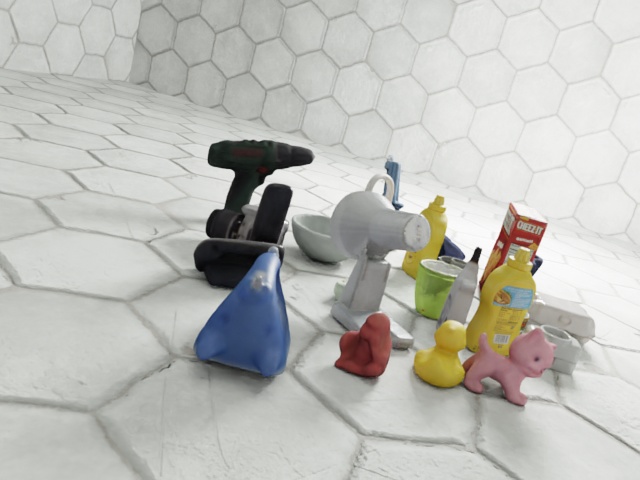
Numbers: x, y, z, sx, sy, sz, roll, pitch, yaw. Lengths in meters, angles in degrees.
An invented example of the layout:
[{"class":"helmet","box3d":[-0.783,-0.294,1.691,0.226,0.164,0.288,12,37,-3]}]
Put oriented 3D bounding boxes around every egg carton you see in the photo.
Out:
[{"class":"egg carton","box3d":[0.481,0.160,1.172,0.150,0.069,0.107,17,16,3]}]

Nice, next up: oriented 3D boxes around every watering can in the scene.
[{"class":"watering can","box3d":[0.132,-0.060,1.344,0.172,0.194,0.101,23,17,22]}]

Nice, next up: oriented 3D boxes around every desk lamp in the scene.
[{"class":"desk lamp","box3d":[0.096,0.038,0.944,0.118,0.213,0.202,6,19,-32]}]

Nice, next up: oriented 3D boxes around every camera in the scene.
[{"class":"camera","box3d":[-0.144,-0.026,1.131,0.136,0.101,0.143,19,16,10]}]

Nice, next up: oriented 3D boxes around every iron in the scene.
[{"class":"iron","box3d":[-0.083,0.076,0.775,0.118,0.141,0.258,15,16,-2]}]

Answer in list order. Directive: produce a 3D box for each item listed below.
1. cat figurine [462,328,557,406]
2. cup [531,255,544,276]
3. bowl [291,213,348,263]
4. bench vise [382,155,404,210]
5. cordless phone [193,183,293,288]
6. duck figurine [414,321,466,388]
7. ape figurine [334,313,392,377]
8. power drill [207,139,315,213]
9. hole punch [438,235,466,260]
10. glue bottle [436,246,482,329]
[{"class":"cat figurine","box3d":[0.287,0.174,0.848,0.128,0.118,0.067,16,16,-2]},{"class":"cup","box3d":[0.496,0.079,1.413,0.091,0.095,0.117,15,16,-3]},{"class":"bowl","box3d":[0.011,0.004,1.228,0.167,0.075,0.167,15,16,-4]},{"class":"bench vise","box3d":[0.190,-0.101,1.493,0.122,0.220,0.206,2,21,-41]},{"class":"cordless phone","box3d":[-0.124,-0.016,0.963,0.148,0.185,0.093,6,19,-32]},{"class":"duck figurine","box3d":[0.186,0.162,0.848,0.077,0.086,0.105,23,17,22]},{"class":"ape figurine","box3d":[0.070,0.142,0.791,0.076,0.092,0.077,6,19,-31]},{"class":"power drill","box3d":[-0.143,-0.127,1.274,0.230,0.208,0.075,12,16,-14]},{"class":"hole punch","box3d":[0.315,0.018,1.447,0.101,0.091,0.108,13,16,-11]},{"class":"glue bottle","box3d":[0.244,0.092,0.982,0.037,0.173,0.078,16,16,2]}]
